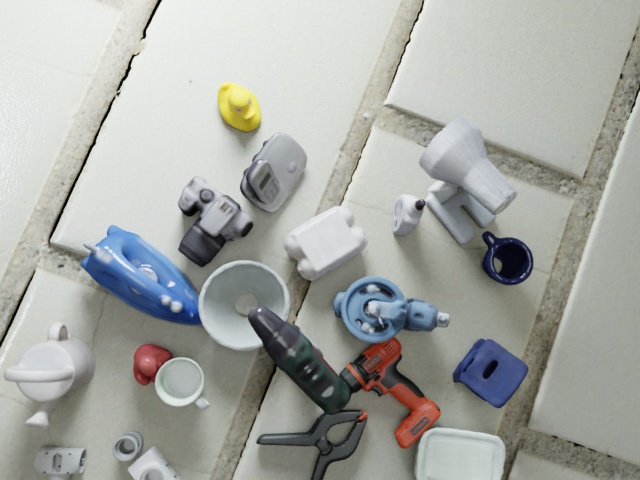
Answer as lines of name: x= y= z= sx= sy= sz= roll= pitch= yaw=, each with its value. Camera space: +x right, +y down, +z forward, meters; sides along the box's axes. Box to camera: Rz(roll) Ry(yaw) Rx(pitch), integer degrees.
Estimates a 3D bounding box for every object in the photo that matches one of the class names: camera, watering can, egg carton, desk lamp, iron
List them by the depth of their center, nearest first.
watering can: x=-0.463 y=0.233 z=0.981 sx=0.101 sy=0.194 sz=0.173 roll=-16 pitch=86 yaw=-6
iron: x=-0.312 y=0.078 z=1.036 sx=0.258 sy=0.141 sz=0.119 roll=35 pitch=83 yaw=-1
desk lamp: x=0.273 y=-0.108 z=1.070 sx=0.118 sy=0.213 sz=0.203 roll=-39 pitch=89 yaw=-7
camera: x=-0.216 y=-0.029 z=1.076 sx=0.143 sy=0.100 sz=0.137 roll=37 pitch=83 yaw=0
egg carton: x=0.010 y=0.004 z=1.108 sx=0.150 sy=0.069 sz=0.107 roll=-32 pitch=88 yaw=-7

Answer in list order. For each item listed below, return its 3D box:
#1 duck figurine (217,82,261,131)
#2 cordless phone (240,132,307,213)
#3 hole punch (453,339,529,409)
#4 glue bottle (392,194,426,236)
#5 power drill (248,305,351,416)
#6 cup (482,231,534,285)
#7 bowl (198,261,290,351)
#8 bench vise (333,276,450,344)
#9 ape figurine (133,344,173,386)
duck figurine: x=-0.158 y=-0.268 z=1.112 sx=0.077 sy=0.086 sz=0.104 roll=-37 pitch=88 yaw=-7
cordless phone: x=-0.086 y=-0.135 z=1.055 sx=0.094 sy=0.185 sz=0.148 roll=29 pitch=83 yaw=-1
hole punch: x=0.326 y=0.255 z=1.101 sx=0.101 sy=0.091 sz=0.109 roll=39 pitch=83 yaw=0
glue bottle: x=0.171 y=-0.054 z=1.076 sx=0.037 sy=0.173 sz=0.078 roll=7 pitch=84 yaw=-4
power drill: x=-0.042 y=0.204 z=1.014 sx=0.076 sy=0.208 sz=0.229 roll=-44 pitch=89 yaw=-7
cup: x=0.347 y=0.034 z=1.122 sx=0.092 sy=0.095 sz=0.118 roll=-40 pitch=89 yaw=-7
bowl: x=-0.141 y=0.123 z=1.081 sx=0.167 sy=0.074 sz=0.167 roll=1 pitch=84 yaw=-5
bench vise: x=0.136 y=0.120 z=1.032 sx=0.207 sy=0.219 sz=0.121 roll=-9 pitch=85 yaw=-6
ape figurine: x=-0.310 y=0.227 z=1.047 sx=0.078 sy=0.092 sz=0.076 roll=-27 pitch=87 yaw=-7
